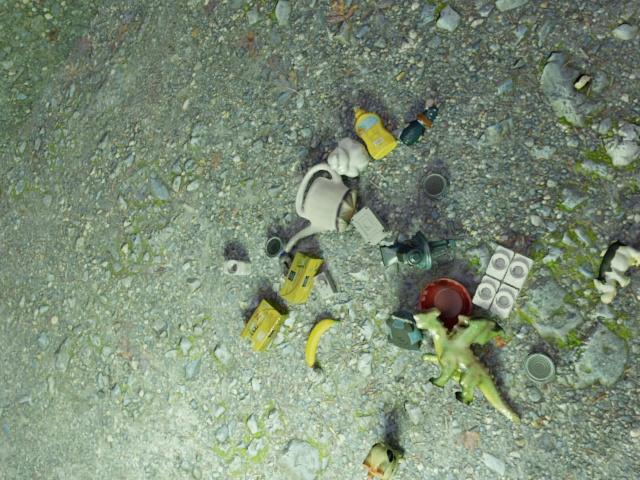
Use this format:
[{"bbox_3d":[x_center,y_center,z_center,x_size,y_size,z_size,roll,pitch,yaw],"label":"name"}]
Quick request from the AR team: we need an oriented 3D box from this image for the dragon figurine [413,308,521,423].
[{"bbox_3d":[0.446,0.336,1.499,0.411,0.123,0.240,28,107,8],"label":"dragon figurine"}]

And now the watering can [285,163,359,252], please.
[{"bbox_3d":[0.005,-0.090,1.780,0.226,0.104,0.345,22,100,26],"label":"watering can"}]

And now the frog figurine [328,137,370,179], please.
[{"bbox_3d":[0.093,-0.279,1.725,0.122,0.159,0.138,-7,83,23],"label":"frog figurine"}]
